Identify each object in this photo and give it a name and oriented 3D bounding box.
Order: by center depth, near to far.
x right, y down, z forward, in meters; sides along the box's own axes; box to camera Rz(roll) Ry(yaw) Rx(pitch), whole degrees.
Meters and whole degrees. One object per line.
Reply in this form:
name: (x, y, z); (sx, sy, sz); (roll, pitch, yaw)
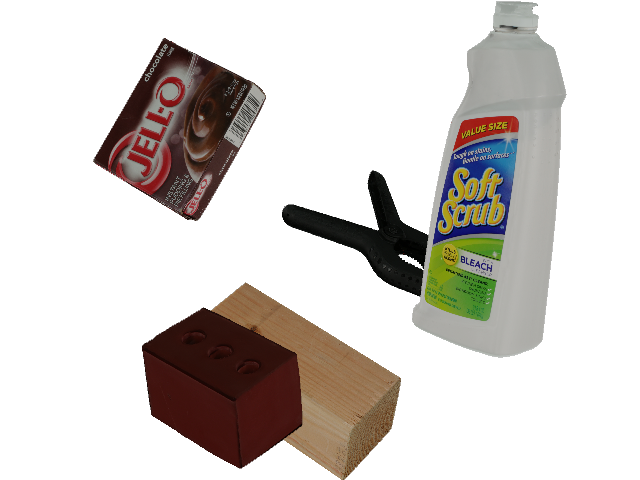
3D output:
foam brick: (-0.056, 0.083, 0.612); (0.078, 0.051, 0.052); (22, 37, 34)
bleach bottle: (0.126, -0.047, 0.783); (0.067, 0.251, 0.103); (-12, 22, -40)
pudding box: (-0.106, -0.085, 0.812); (0.090, 0.113, 0.039); (29, -3, 22)
wood block: (-0.028, 0.144, 1.121); (0.206, 0.090, 0.090); (30, 48, 24)
clamp: (0.067, 0.002, 1.220); (0.164, 0.036, 0.210); (-18, 51, -36)
